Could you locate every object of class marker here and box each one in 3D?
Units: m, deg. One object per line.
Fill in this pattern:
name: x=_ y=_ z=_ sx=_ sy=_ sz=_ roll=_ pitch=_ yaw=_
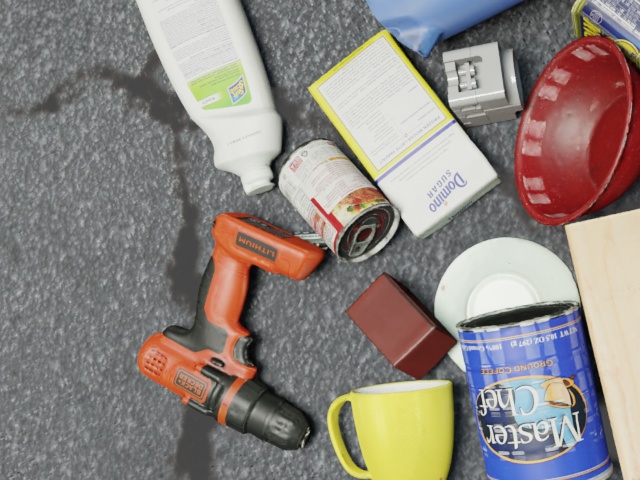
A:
marker: x=-0.007 y=0.001 z=1.006 sx=0.121 sy=0.020 sz=0.020 roll=-3 pitch=83 yaw=17

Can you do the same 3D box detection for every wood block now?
wood block: x=0.269 y=0.083 z=0.870 sx=0.090 sy=0.090 sz=0.206 roll=-13 pitch=79 yaw=15

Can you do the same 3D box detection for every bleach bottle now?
bleach bottle: x=-0.105 y=-0.160 z=1.035 sx=0.103 sy=0.068 sz=0.251 roll=-22 pitch=79 yaw=14

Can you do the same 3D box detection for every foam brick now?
foam brick: x=0.072 y=0.077 z=0.943 sx=0.051 sy=0.053 sz=0.078 roll=-47 pitch=53 yaw=6

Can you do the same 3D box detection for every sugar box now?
sugar box: x=0.077 y=-0.097 z=0.978 sx=0.093 sy=0.048 sz=0.176 roll=-37 pitch=78 yaw=11

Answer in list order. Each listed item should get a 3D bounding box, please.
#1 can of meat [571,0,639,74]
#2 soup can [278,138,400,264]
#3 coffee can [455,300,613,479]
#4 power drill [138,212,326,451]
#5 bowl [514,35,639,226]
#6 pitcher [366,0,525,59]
can of meat: x=0.264 y=-0.178 z=0.898 sx=0.084 sy=0.102 sz=0.057 roll=44 pitch=96 yaw=15
soup can: x=0.015 y=-0.036 z=0.966 sx=0.068 sy=0.068 sz=0.102 roll=-46 pitch=57 yaw=8
coffee can: x=0.175 y=0.128 z=0.874 sx=0.103 sy=0.102 sz=0.140 roll=-11 pitch=91 yaw=16
power drill: x=-0.064 y=0.082 z=0.984 sx=0.184 sy=0.057 sz=0.188 roll=25 pitch=99 yaw=16
bowl: x=0.229 y=-0.086 z=0.893 sx=0.055 sy=0.162 sz=0.162 roll=12 pitch=86 yaw=-20
pitcher: x=0.155 y=-0.268 z=0.881 sx=0.243 sy=0.144 sz=0.149 roll=-19 pitch=108 yaw=35
